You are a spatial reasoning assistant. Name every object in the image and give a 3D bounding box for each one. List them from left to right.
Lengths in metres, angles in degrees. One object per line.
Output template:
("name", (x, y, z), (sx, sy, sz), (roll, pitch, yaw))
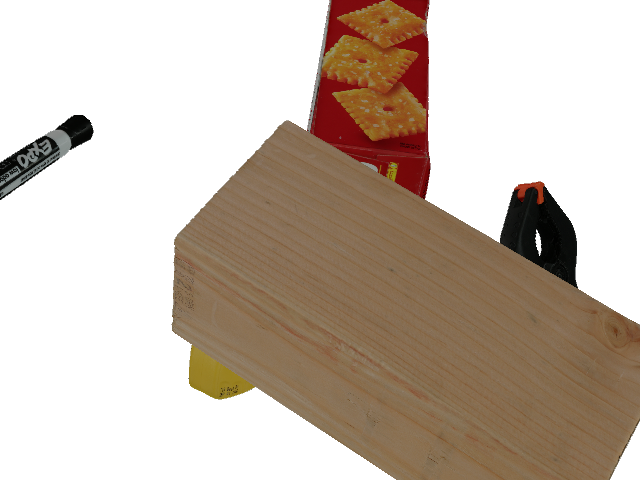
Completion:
("marker", (-0.177, -0.049, 0.653), (0.020, 0.020, 0.121), (0, 27, 26))
("mustard bottle", (-0.065, 0.031, 0.885), (0.058, 0.192, 0.096), (22, 31, 28))
("cracker box", (0.027, -0.061, 0.679), (0.072, 0.164, 0.213), (8, 43, 0))
("wood block", (0.040, 0.046, 0.497), (0.206, 0.090, 0.090), (31, -33, 13))
("clamp", (0.185, 0.039, 0.906), (0.120, 0.171, 0.039), (-24, 8, -40))
